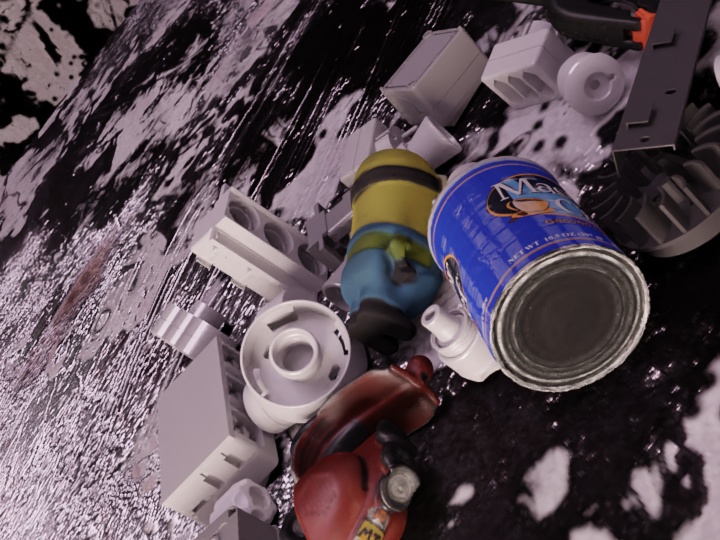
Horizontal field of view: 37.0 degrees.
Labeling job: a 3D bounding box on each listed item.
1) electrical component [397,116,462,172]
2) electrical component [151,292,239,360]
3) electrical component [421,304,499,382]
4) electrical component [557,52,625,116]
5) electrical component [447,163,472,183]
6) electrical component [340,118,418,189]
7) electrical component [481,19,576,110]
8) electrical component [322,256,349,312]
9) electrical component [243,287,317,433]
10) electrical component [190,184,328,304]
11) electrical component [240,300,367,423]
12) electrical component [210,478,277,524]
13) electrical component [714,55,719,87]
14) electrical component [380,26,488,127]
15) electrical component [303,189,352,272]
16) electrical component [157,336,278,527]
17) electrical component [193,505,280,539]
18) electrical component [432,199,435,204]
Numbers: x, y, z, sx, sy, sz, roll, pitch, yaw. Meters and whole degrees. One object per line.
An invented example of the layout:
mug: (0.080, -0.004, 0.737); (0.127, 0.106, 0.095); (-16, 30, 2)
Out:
electrical component: (0.058, -0.104, 0.970); (0.055, 0.045, 0.045); (-46, 28, 15)
electrical component: (-0.165, 0.056, 1.126); (0.073, 0.052, 0.138); (-58, 28, -8)
electrical component: (0.070, 0.047, 0.755); (0.043, 0.062, 0.043); (-38, 31, 28)
electrical component: (0.175, -0.149, 0.840); (0.048, 0.048, 0.062); (-49, 20, 9)
electrical component: (0.095, -0.058, 0.865); (0.040, 0.040, 0.046); (-44, 34, 18)
electrical component: (0.027, -0.111, 1.024); (0.077, 0.047, 0.065); (-31, 35, 37)
electrical component: (0.152, -0.185, 0.914); (0.066, 0.047, 0.076); (-5, 56, 54)
electrical component: (0.000, 0.000, 0.945); (0.044, 0.044, 0.065); (-12, 43, 52)
electrical component: (-0.053, 0.069, 0.934); (0.074, 0.052, 0.138); (-34, 33, 33)
electrical component: (-0.095, -0.016, 1.024); (0.063, 0.121, 0.078); (-38, 31, 33)
electrical component: (-0.046, 0.074, 0.871); (0.099, 0.064, 0.099); (-4, 67, 9)
electrical component: (-0.101, 0.201, 0.865); (0.062, 0.043, 0.043); (-45, 28, 17)
electrical component: (0.265, -0.119, 0.663); (0.077, 0.043, 0.079); (-28, 37, 40)
electrical component: (0.079, -0.184, 1.019); (0.096, 0.061, 0.062); (-52, 26, -14)
electrical component: (-0.015, -0.038, 1.012); (0.064, 0.042, 0.081); (-39, 31, 18)
electrical component: (-0.126, 0.143, 0.953); (0.089, 0.062, 0.150); (-46, 28, 15)
electrical component: (-0.105, 0.243, 0.807); (0.113, 0.057, 0.078); (-44, 29, 19)
electrical component: (0.088, -0.038, 0.812); (0.083, 0.076, 0.047); (-46, 28, 14)
